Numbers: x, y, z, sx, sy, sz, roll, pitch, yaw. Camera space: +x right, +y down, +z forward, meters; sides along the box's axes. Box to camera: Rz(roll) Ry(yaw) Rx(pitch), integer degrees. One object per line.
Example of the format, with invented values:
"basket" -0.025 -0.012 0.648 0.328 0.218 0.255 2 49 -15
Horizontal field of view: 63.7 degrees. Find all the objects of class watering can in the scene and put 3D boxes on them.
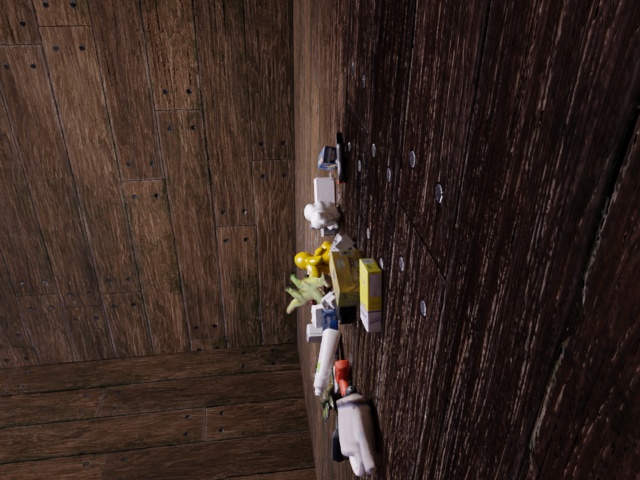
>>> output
"watering can" 0.113 0.555 1.476 0.104 0.228 0.341 -3 -21 -7

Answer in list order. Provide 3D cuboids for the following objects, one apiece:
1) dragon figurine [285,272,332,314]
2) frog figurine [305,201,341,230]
"dragon figurine" -0.038 0.266 2.316 0.123 0.401 0.247 -15 48 -34
"frog figurine" 0.006 -0.095 1.886 0.138 0.123 0.158 21 -8 17
